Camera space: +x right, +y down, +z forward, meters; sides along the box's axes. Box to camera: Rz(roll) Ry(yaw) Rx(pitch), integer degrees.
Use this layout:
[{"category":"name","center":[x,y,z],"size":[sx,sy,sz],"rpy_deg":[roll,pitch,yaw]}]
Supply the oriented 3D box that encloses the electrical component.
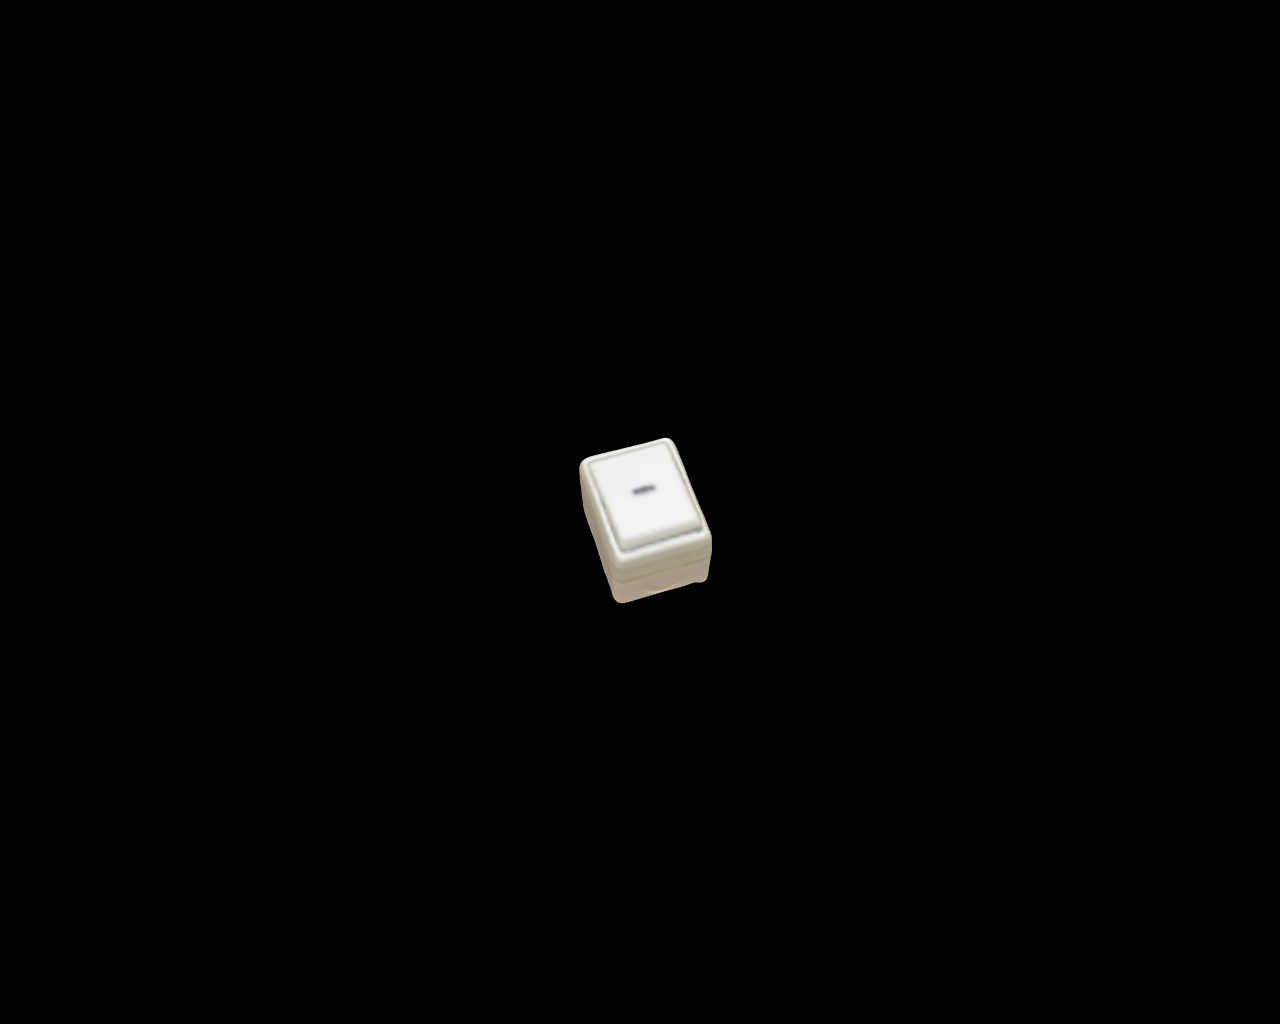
[{"category":"electrical component","center":[0.001,-0.003,0.650],"size":[0.062,0.096,0.061],"rpy_deg":[-15,-32,-9]}]
